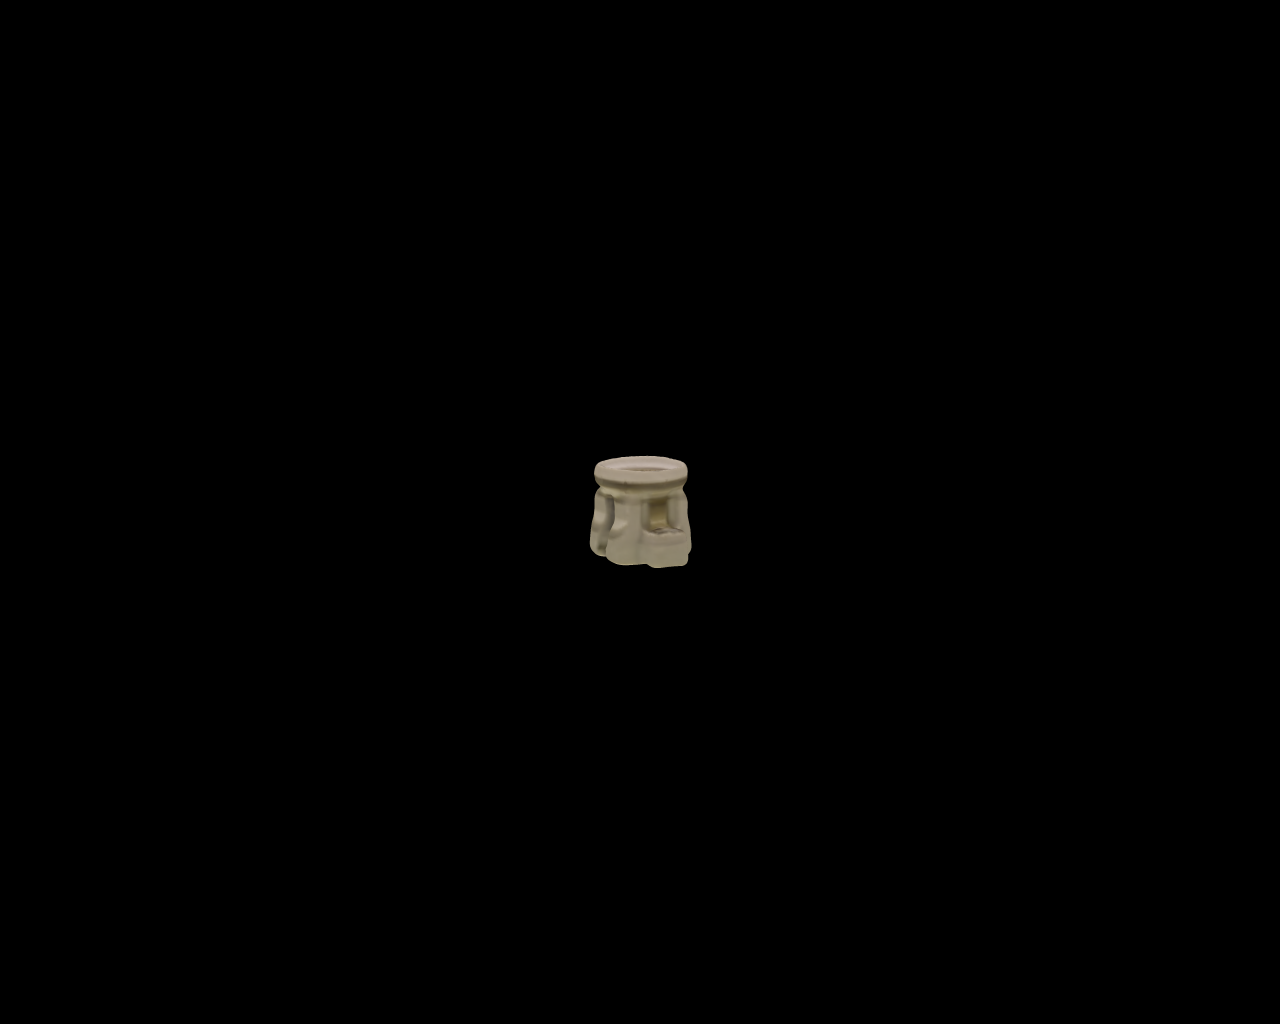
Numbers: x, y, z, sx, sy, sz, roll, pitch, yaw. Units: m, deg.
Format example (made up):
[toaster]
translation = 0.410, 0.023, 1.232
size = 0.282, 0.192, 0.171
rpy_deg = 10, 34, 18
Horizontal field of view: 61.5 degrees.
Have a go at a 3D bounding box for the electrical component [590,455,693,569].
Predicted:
[electrical component]
translation = 0.001, -0.003, 0.650
size = 0.058, 0.057, 0.078
rpy_deg = -6, 13, -27
